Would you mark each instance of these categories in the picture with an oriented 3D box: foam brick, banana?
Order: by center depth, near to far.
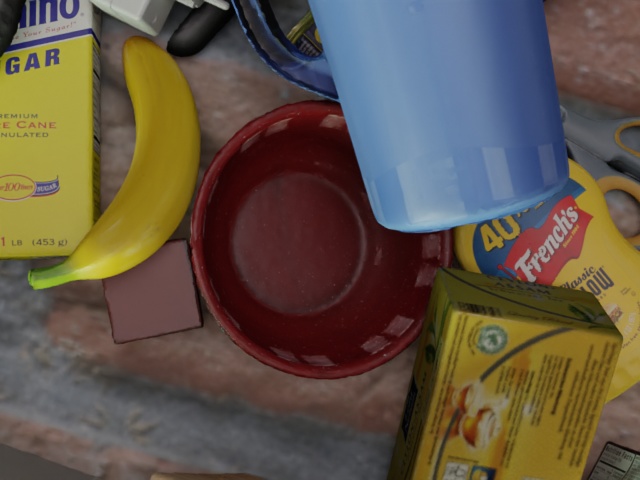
[{"bbox_3d":[-0.101,-0.048,0.604,0.069,0.037,0.197,16,49,-5],"label":"banana"},{"bbox_3d":[-0.098,0.030,0.627,0.051,0.078,0.053,-10,88,-6],"label":"foam brick"}]

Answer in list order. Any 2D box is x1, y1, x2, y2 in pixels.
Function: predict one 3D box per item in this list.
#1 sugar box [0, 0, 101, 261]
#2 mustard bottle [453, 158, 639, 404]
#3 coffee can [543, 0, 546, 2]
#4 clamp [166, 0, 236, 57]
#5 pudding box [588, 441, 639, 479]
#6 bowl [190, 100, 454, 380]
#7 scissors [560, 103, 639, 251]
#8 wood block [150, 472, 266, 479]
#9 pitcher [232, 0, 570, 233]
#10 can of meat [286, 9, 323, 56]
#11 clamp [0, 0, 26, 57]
[{"bbox_3d":[-0.180,-0.076,0.644,0.093,0.048,0.176,-2,88,-4],"label":"sugar box"},{"bbox_3d":[0.138,0.003,0.655,0.096,0.058,0.191,-40,89,8],"label":"mustard bottle"},{"bbox_3d":[0.153,-0.210,0.647,0.140,0.103,0.103,-28,89,-5],"label":"coffee can"},{"bbox_3d":[-0.025,-0.225,0.668,0.210,0.036,0.164,-22,89,-1],"label":"clamp"},{"bbox_3d":[0.174,0.180,0.632,0.039,0.090,0.113,32,85,0],"label":"pudding box"},{"bbox_3d":[-0.004,0.001,0.636,0.162,0.055,0.162,1,87,-20],"label":"bowl"},{"bbox_3d":[0.150,-0.058,0.681,0.201,0.016,0.096,18,87,-1],"label":"scissors"},{"bbox_3d":[0.003,0.191,0.563,0.206,0.090,0.091,7,84,38],"label":"wood block"},{"bbox_3d":[0.044,-0.130,0.564,0.144,0.149,0.243,-19,100,-26],"label":"pitcher"},{"bbox_3d":[0.042,-0.126,0.651,0.084,0.057,0.102,45,96,-3],"label":"can of meat"},{"bbox_3d":[-0.197,-0.162,0.608,0.171,0.039,0.120,-45,70,2],"label":"clamp"}]
